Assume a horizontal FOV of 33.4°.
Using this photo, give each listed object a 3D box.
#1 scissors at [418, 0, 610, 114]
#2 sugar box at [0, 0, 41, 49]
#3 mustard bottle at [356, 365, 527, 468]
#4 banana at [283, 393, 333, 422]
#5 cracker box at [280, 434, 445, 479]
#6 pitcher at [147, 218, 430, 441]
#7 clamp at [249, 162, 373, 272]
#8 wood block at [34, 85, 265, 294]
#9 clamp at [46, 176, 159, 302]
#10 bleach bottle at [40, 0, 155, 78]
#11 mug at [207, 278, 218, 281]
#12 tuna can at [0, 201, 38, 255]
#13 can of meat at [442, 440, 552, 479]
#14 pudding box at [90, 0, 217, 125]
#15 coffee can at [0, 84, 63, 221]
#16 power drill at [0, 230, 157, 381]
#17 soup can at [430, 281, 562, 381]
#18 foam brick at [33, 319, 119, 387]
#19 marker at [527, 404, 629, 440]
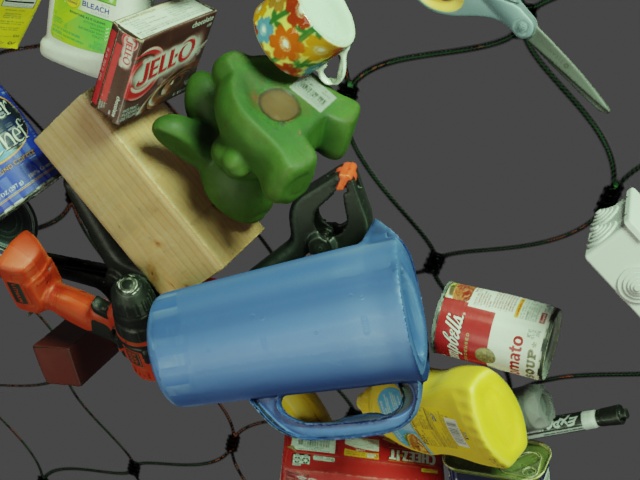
[{"bbox_3d":[0.142,-0.169,0.851,0.096,0.016,0.201,-23,105,38],"label":"scissors"},{"bbox_3d":[-0.276,-0.262,0.964,0.176,0.048,0.093,-46,57,49],"label":"sugar box"},{"bbox_3d":[0.102,0.162,1.018,0.192,0.058,0.096,-4,121,52],"label":"mustard bottle"},{"bbox_3d":[-0.012,0.204,1.141,0.070,0.037,0.198,-14,109,52],"label":"banana"},{"bbox_3d":[0.033,0.302,1.117,0.164,0.072,0.214,7,122,0],"label":"cracker box"},{"bbox_3d":[-0.025,0.091,0.961,0.243,0.149,0.145,-12,127,12],"label":"pitcher"},{"bbox_3d":[-0.007,0.001,1.011,0.120,0.039,0.171,9,120,1],"label":"clamp"},{"bbox_3d":[-0.164,-0.054,1.036,0.090,0.090,0.206,-33,98,37],"label":"wood block"},{"bbox_3d":[-0.222,0.040,1.156,0.210,0.036,0.165,44,136,-2],"label":"clamp"},{"bbox_3d":[-0.190,-0.272,0.943,0.103,0.068,0.251,23,123,17],"label":"bleach bottle"},{"bbox_3d":[-0.100,0.093,1.092,0.093,0.081,0.117,-10,112,32],"label":"mug"},{"bbox_3d":[-0.351,-0.018,1.161,0.034,0.086,0.086,-28,102,35],"label":"tuna can"},{"bbox_3d":[0.177,0.242,1.045,0.102,0.057,0.084,3,121,28],"label":"can of meat"},{"bbox_3d":[-0.148,-0.163,0.950,0.039,0.113,0.090,35,128,10],"label":"pudding box"},{"bbox_3d":[-0.345,-0.097,1.101,0.103,0.102,0.140,-28,101,37],"label":"coffee can"},{"bbox_3d":[-0.238,0.062,1.094,0.188,0.057,0.184,27,151,17],"label":"power drill"},{"bbox_3d":[0.158,0.081,0.955,0.102,0.068,0.068,14,123,20],"label":"soup can"},{"bbox_3d":[-0.275,0.123,1.207,0.053,0.078,0.051,2,117,28],"label":"foam brick"},{"bbox_3d":[0.231,0.172,0.999,0.121,0.020,0.020,-18,107,35],"label":"marker"}]
